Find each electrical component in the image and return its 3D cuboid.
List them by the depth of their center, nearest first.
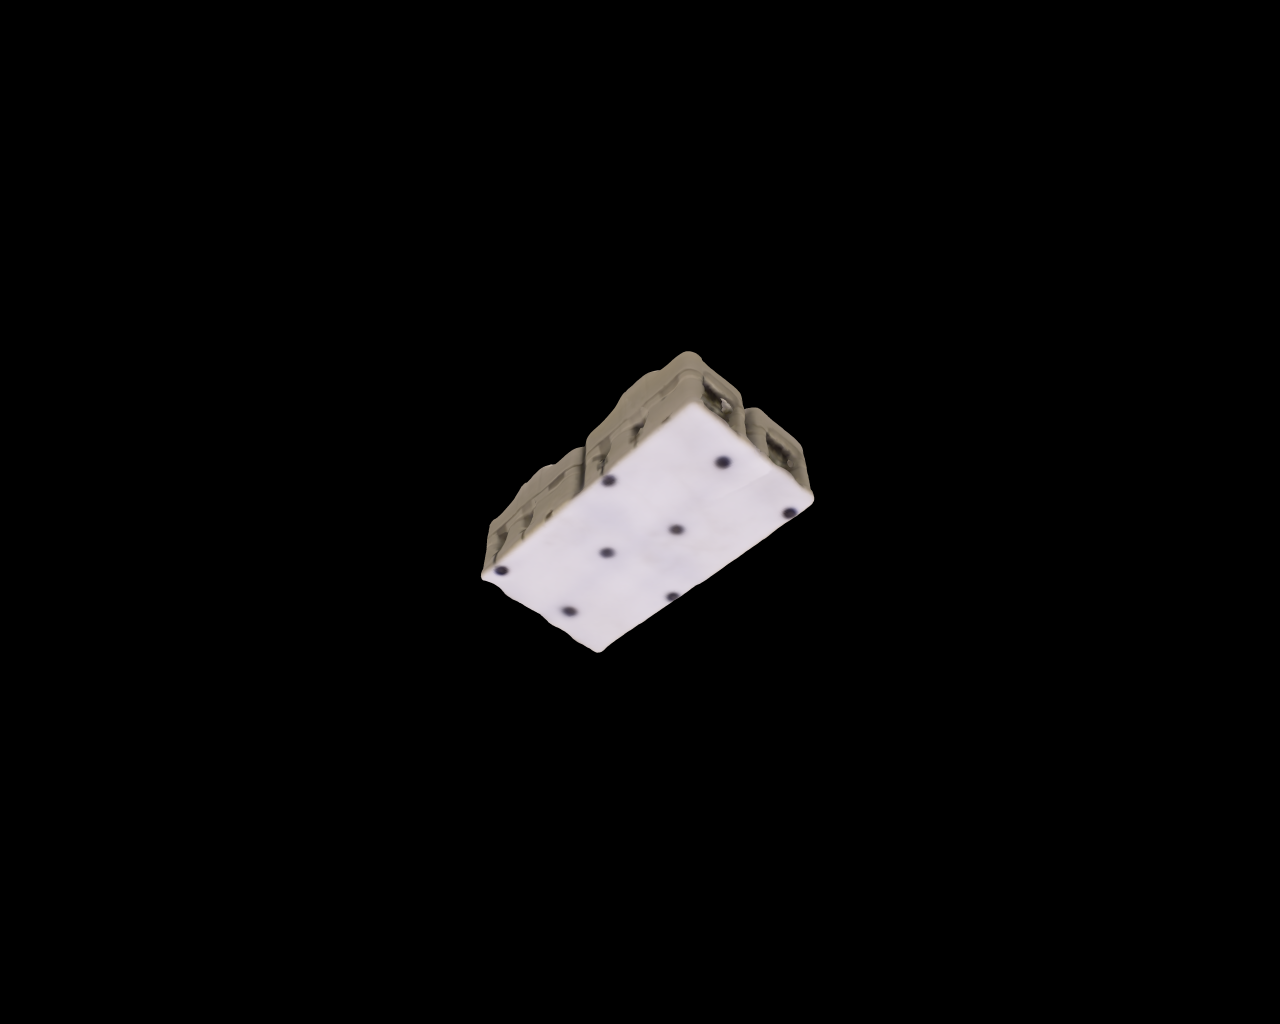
[{"bbox_3d":[0.001,-0.003,0.650,0.105,0.060,0.186,36,-58,-27],"label":"electrical component"}]
